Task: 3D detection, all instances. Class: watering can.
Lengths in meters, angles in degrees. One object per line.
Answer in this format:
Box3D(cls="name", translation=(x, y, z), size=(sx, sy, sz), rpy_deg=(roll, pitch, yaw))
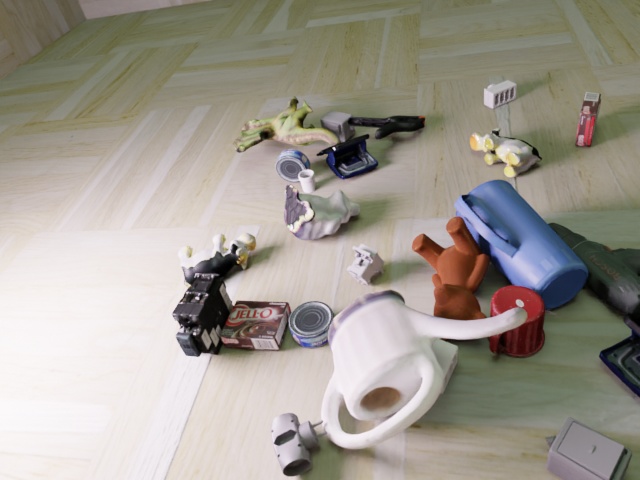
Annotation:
Box3D(cls="watering can", translation=(0.127, 0.160, 0.778), size=(0.345, 0.102, 0.229), rpy_deg=(-41, 33, 13))

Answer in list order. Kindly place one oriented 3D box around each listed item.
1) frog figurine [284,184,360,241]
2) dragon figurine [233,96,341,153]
Box3D(cls="frog figurine", translation=(0.004, -0.058, 1.159), size=(0.159, 0.121, 0.139), rpy_deg=(4, 15, -39))
Box3D(cls="dragon figurine", translation=(-0.116, -0.285, 1.416), size=(0.243, 0.120, 0.417), rpy_deg=(-25, 29, -8))
